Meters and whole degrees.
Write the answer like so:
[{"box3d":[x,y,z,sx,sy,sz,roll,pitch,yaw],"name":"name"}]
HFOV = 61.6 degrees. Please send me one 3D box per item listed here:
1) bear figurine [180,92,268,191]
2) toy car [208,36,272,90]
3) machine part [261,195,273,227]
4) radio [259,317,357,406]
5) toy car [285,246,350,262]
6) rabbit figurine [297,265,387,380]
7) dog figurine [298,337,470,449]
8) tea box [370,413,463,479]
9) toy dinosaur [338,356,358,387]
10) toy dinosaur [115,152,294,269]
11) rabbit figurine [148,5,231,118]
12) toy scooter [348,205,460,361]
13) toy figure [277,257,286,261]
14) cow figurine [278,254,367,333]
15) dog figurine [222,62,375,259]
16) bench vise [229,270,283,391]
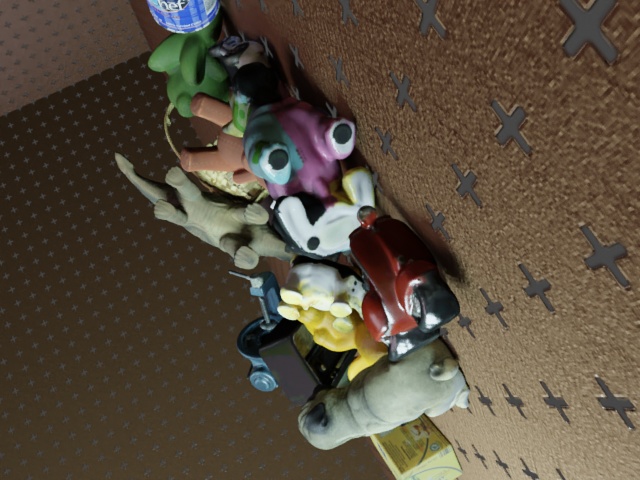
[{"box3d":[-0.096,-0.117,0.730,0.196,0.132,0.120,43,121,51],"name":"bear figurine"},{"box3d":[-0.105,-0.239,0.746,0.073,0.056,0.202,61,174,-30],"name":"toy car"},{"box3d":[-0.103,-0.078,1.129,0.243,0.079,0.079,53,167,42],"name":"machine part"},{"box3d":[-0.002,0.171,0.936,0.131,0.073,0.229,61,-148,-9],"name":"radio"},{"box3d":[-0.002,-0.002,0.791,0.089,0.053,0.202,19,168,-2],"name":"toy car"},{"box3d":[0.056,0.141,0.808,0.173,0.122,0.162,17,130,50],"name":"rabbit figurine"},{"box3d":[0.066,0.191,0.641,0.121,0.191,0.172,58,168,23],"name":"dog figurine"},{"box3d":[0.152,0.346,0.917,0.068,0.098,0.170,66,171,-22],"name":"tea box"},{"box3d":[0.037,0.270,1.023,0.131,0.192,0.405,60,172,-3],"name":"toy dinosaur"},{"box3d":[-0.149,-0.021,0.955,0.471,0.105,0.199,32,176,-16],"name":"toy dinosaur"},{"box3d":[-0.202,-0.292,0.843,0.121,0.159,0.170,20,131,8],"name":"rabbit figurine"},{"box3d":[0.072,0.040,0.534,0.135,0.075,0.183,58,167,20],"name":"toy scooter"},{"box3d":[-0.096,-0.035,1.209,0.180,0.082,0.089,62,173,17],"name":"toy figure"},{"box3d":[0.032,0.071,0.739,0.068,0.167,0.098,95,-171,-50],"name":"cow figurine"},{"box3d":[-0.038,-0.097,0.608,0.219,0.108,0.191,47,160,55],"name":"dog figurine"},{"box3d":[-0.081,0.149,1.005,0.129,0.224,0.240,6,125,29],"name":"bench vise"}]
